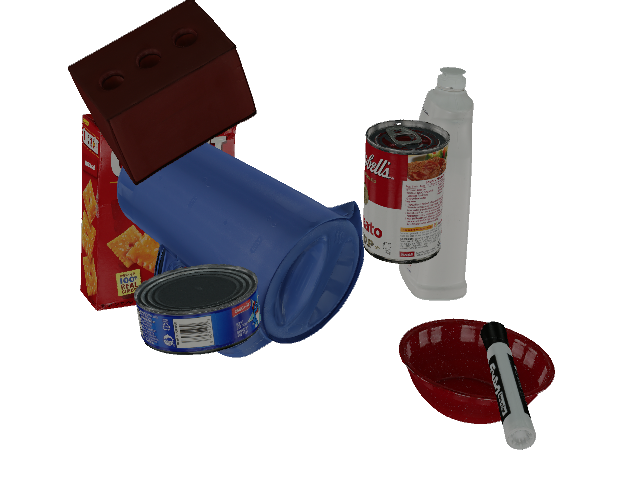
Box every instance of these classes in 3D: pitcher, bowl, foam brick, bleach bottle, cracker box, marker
[{"bbox_3d":[-0.092,-0.006,1.032,0.243,0.145,0.148,32,34,33],"label":"pitcher"},{"bbox_3d":[0.159,0.143,1.114,0.162,0.055,0.162,5,25,-2],"label":"bowl"},{"bbox_3d":[-0.083,-0.079,0.562,0.078,0.053,0.051,-33,-35,-10],"label":"foam brick"},{"bbox_3d":[0.136,-0.066,1.194,0.068,0.251,0.102,-1,24,-12],"label":"bleach bottle"},{"bbox_3d":[-0.186,-0.036,1.220,0.163,0.214,0.072,-6,25,-29],"label":"cracker box"},{"bbox_3d":[0.124,0.093,0.717,0.020,0.020,0.121,0,30,-1],"label":"marker"}]

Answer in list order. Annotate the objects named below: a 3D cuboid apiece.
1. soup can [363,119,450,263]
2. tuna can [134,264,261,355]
[{"bbox_3d":[0.070,-0.040,0.880,0.068,0.102,0.068,0,28,0],"label":"soup can"},{"bbox_3d":[-0.084,0.047,0.741,0.086,0.034,0.086,-5,20,1],"label":"tuna can"}]
